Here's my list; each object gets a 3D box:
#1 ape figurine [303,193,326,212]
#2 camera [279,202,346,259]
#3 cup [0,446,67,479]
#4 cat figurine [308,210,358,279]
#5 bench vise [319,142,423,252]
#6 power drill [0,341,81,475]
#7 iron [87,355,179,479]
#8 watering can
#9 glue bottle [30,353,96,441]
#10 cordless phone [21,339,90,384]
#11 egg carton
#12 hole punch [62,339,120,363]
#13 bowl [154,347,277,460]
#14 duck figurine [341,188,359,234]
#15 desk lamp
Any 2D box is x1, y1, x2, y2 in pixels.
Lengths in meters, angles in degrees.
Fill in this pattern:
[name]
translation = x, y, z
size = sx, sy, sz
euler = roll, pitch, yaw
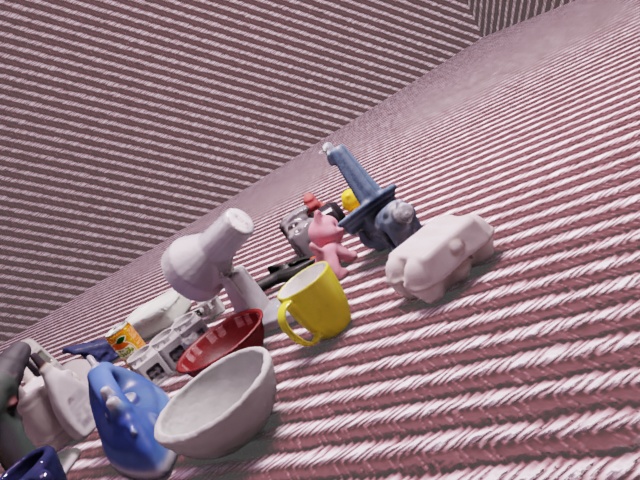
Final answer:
[ape figurine]
translation = -0.013, -0.073, 1.412
size = 0.077, 0.092, 0.076
euler = -28, 15, 13
[camera]
translation = -0.010, -0.031, 1.251
size = 0.137, 0.101, 0.143
euler = -33, 15, -6
[cup]
translation = -0.363, 0.338, 0.757
size = 0.117, 0.095, 0.092
euler = -19, 19, 40
[cat figurine]
translation = 0.010, 0.004, 1.060
size = 0.067, 0.118, 0.128
euler = -24, 16, 26
[bench vise]
translation = 0.092, -0.076, 0.951
size = 0.122, 0.220, 0.206
euler = -40, 17, -30
[power drill]
translation = -0.483, 0.297, 0.906
size = 0.075, 0.208, 0.229
euler = -27, 15, 18
[iron]
translation = -0.281, 0.240, 0.818
size = 0.119, 0.141, 0.257
euler = -37, 16, -21
[watering can]
translation = -0.528, 0.293, 1.042
size = 0.173, 0.194, 0.100
euler = -40, 17, -29
[glue bottle]
translation = -0.454, 0.268, 1.016
size = 0.037, 0.173, 0.078
euler = -22, 17, 31
[cordless phone]
translation = -0.524, 0.258, 1.167
size = 0.094, 0.185, 0.147
euler = -30, 15, 8
[egg carton]
translation = 0.163, 0.022, 0.783
size = 0.150, 0.069, 0.107
euler = -37, 15, -20
[hole punch]
translation = -0.547, 0.268, 1.371
size = 0.108, 0.091, 0.101
euler = -13, 24, 51
[bowl]
translation = -0.115, 0.212, 0.707
size = 0.167, 0.075, 0.167
euler = -29, 15, 9
[duck figurine]
translation = 0.077, -0.068, 1.225
size = 0.077, 0.086, 0.104
euler = -29, 15, 11
[desk lamp]
translation = -0.146, 0.059, 1.000
size = 0.202, 0.214, 0.118
euler = -24, 16, 27
